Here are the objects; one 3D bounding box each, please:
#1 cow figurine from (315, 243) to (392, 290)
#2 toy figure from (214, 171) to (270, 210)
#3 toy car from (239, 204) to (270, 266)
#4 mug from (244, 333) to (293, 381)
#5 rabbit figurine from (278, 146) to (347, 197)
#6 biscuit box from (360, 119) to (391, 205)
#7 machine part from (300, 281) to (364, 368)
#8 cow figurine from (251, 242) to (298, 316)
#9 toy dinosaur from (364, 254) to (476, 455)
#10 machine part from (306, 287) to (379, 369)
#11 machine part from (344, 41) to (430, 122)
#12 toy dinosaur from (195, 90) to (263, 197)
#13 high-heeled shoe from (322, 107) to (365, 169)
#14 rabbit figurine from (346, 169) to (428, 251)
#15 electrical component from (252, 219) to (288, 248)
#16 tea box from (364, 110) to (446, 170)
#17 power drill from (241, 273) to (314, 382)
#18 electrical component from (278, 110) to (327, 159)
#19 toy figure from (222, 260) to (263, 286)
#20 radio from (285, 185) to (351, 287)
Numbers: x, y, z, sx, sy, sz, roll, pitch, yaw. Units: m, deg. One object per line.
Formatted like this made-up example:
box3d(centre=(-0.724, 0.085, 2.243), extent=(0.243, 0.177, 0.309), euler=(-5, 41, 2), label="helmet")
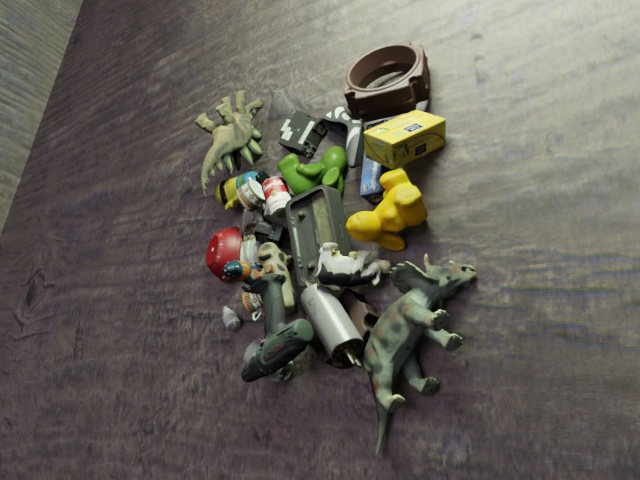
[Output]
box3d(centre=(0.075, 0.070, 1.173), extent=(0.068, 0.167, 0.098), euler=(139, 143, -71), label="cow figurine")
box3d(centre=(-0.228, -0.153, 1.572), extent=(0.180, 0.082, 0.089), euler=(-24, 87, 32), label="toy figure")
box3d(centre=(-0.182, -0.010, 1.484), extent=(0.074, 0.056, 0.202), euler=(-16, 59, 33), label="toy car")
box3d(centre=(-0.112, 0.279, 1.270), extent=(0.107, 0.080, 0.109), euler=(23, 97, 36), label="mug")
box3d(centre=(-0.001, -0.174, 1.382), extent=(0.170, 0.121, 0.159), euler=(-33, 54, 4), label="rabbit figurine")
box3d(centre=(0.144, -0.188, 1.301), extent=(0.059, 0.062, 0.202), euler=(-11, 62, 37), label="biscuit box")
box3d(centre=(0.023, 0.172, 1.136), extent=(0.079, 0.079, 0.243), euler=(-45, 47, 13), label="machine part")
box3d(centre=(-0.107, 0.094, 1.343), extent=(0.085, 0.127, 0.195), euler=(-29, 67, 26), label="cow figurine")
box3d(centre=(0.158, 0.202, 1.068), extent=(0.404, 0.131, 0.192), euler=(-58, 34, 7), label="toy dinosaur")
box3d(centre=(0.045, 0.192, 1.200), extent=(0.179, 0.056, 0.179), euler=(-19, 57, 31), label="machine part")
box3d(centre=(0.165, -0.394, 1.325), extent=(0.201, 0.087, 0.201), euler=(-8, 50, 21), label="machine part")
box3d(centre=(-0.261, -0.297, 1.568), extent=(0.105, 0.198, 0.471), euler=(-16, 27, 33), label="toy dinosaur")
box3d(centre=(0.051, -0.261, 1.372), extent=(0.145, 0.086, 0.249), euler=(-2, 42, 21), label="high-heeled shoe")
box3d(centre=(0.139, -0.051, 1.174), extent=(0.173, 0.162, 0.122), euler=(-29, 51, -2), label="rabbit figurine")
box3d(centre=(-0.112, -0.012, 1.405), extent=(0.119, 0.074, 0.047), euler=(17, 76, 3), label="electrical component")
box3d(centre=(0.193, -0.230, 1.217), extent=(0.170, 0.068, 0.098), euler=(-28, 39, -29), label="tea box")
box3d(centre=(-0.119, 0.190, 1.199), extent=(0.232, 0.086, 0.207), euler=(-33, 55, 38), label="power drill")
box3d(centre=(-0.053, -0.301, 1.523), extent=(0.134, 0.058, 0.115), euler=(30, 87, 43), label="electrical component")
box3d(centre=(-0.193, 0.086, 1.378), extent=(0.058, 0.154, 0.064), euler=(40, 98, 41), label="toy figure")
box3d(centre=(-0.003, -0.004, 1.286), extent=(0.131, 0.073, 0.229), euler=(-18, 73, 31), label="radio")
